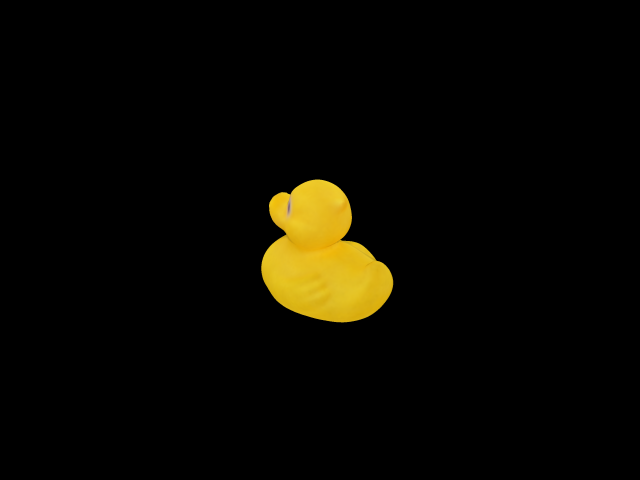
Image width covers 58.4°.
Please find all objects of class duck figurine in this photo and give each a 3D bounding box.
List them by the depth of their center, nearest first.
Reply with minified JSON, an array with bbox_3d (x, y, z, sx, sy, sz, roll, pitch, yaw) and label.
[{"bbox_3d":[0.004,0.001,0.400,0.104,0.086,0.078,24,41,31],"label":"duck figurine"}]
